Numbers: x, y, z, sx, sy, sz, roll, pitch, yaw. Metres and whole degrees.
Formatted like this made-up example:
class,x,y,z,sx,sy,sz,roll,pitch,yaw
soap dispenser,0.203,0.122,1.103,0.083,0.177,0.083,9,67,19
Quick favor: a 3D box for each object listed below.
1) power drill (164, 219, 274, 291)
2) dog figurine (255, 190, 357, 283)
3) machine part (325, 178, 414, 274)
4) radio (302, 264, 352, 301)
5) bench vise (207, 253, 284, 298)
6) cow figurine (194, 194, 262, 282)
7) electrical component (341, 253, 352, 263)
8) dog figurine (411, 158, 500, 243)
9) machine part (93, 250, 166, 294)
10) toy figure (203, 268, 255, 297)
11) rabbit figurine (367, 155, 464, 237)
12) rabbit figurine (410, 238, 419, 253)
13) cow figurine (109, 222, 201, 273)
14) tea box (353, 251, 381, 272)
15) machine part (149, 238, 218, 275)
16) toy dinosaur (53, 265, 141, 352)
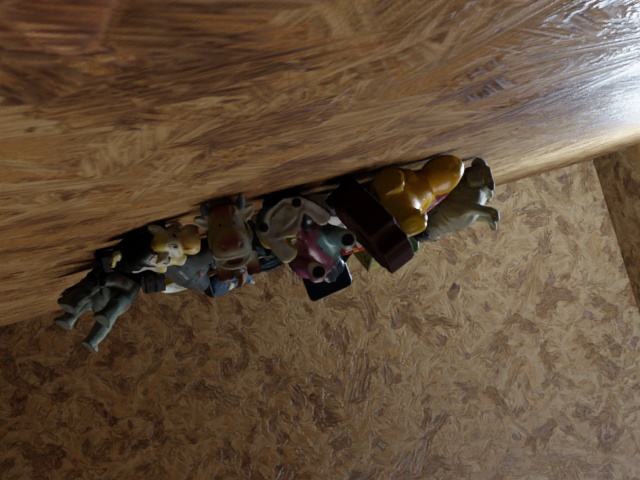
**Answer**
class,x,y,z,sx,sy,sz,roll,pitch,yaw
power drill,-0.197,0.027,1.015,0.207,0.086,0.231,-16,158,11
dog figurine,-0.031,0.004,0.934,0.108,0.191,0.219,-53,-174,-8
machine part,0.085,-0.021,0.913,0.056,0.179,0.179,-42,180,-3
radio,-0.004,0.043,1.490,0.131,0.229,0.073,-20,179,0
bench vise,-0.156,0.033,1.225,0.224,0.129,0.240,-33,161,-2
cow figurine,-0.133,-0.006,0.802,0.085,0.127,0.195,-15,-167,-8
electrical component,-0.002,-0.004,1.213,0.058,0.134,0.115,-55,-156,0
dog figurine,0.285,-0.086,1.186,0.191,0.172,0.121,-6,156,12
machine part,-0.325,0.049,0.930,0.139,0.039,0.084,26,-165,28
toy figure,-0.224,0.102,1.352,0.154,0.064,0.057,-21,146,-53
rabbit figurine,0.180,-0.086,0.966,0.173,0.122,0.162,-35,173,-1
rabbit figurine,0.149,-0.012,1.366,0.170,0.121,0.159,-9,178,-3
cow figurine,-0.256,0.011,0.823,0.098,0.068,0.167,-6,171,-43
tea box,0.107,-0.019,1.253,0.098,0.170,0.068,-20,143,-24
machine part,-0.318,0.054,1.315,0.201,0.087,0.201,-18,176,40
toy dinosaur,-0.424,0.099,1.084,0.405,0.131,0.192,-30,-152,47
